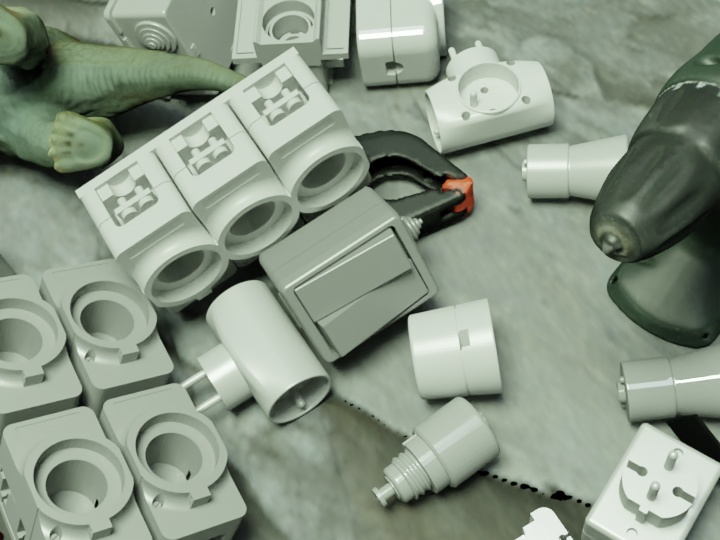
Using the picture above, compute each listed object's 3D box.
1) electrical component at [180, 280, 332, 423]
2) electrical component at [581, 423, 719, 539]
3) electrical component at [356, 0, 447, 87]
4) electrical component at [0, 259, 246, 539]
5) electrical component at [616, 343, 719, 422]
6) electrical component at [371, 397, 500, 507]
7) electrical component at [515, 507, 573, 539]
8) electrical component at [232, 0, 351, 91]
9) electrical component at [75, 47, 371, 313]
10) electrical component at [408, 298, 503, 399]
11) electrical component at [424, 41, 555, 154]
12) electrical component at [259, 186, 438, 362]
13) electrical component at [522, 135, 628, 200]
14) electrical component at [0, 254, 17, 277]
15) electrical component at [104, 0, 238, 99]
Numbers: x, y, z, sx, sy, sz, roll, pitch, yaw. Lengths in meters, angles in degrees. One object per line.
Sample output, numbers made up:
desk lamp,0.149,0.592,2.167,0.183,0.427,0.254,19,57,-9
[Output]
electrical component,-0.070,0.057,0.637,0.079,0.043,0.077,-31,62,-10
electrical component,0.153,0.115,0.557,0.047,0.076,0.065,29,68,21
electrical component,0.029,-0.179,0.753,0.059,0.053,0.095,-4,61,5
electrical component,-0.152,0.083,0.598,0.105,0.060,0.186,-12,55,-34
electrical component,0.178,0.065,0.604,0.065,0.044,0.044,-7,60,8
electrical component,0.041,0.104,0.599,0.078,0.040,0.040,-34,62,-12
electrical component,0.099,0.175,0.542,0.050,0.055,0.089,-29,61,-9
electrical component,-0.044,-0.188,0.761,0.079,0.063,0.121,-2,61,6
electrical component,-0.074,-0.047,0.637,0.150,0.089,0.061,-34,64,-2
electrical component,0.055,0.047,0.622,0.047,0.055,0.055,-9,60,6
electrical component,0.081,-0.122,0.719,0.077,0.044,0.079,-15,60,-2
electrical component,0.000,0.000,0.633,0.096,0.061,0.061,-33,30,-4
electrical component,0.136,-0.063,0.682,0.065,0.044,0.044,0,61,13
electrical component,-0.298,0.007,0.687,0.109,0.056,0.108,31,69,22
electrical component,-0.122,-0.179,0.747,0.048,0.099,0.099,5,61,24
